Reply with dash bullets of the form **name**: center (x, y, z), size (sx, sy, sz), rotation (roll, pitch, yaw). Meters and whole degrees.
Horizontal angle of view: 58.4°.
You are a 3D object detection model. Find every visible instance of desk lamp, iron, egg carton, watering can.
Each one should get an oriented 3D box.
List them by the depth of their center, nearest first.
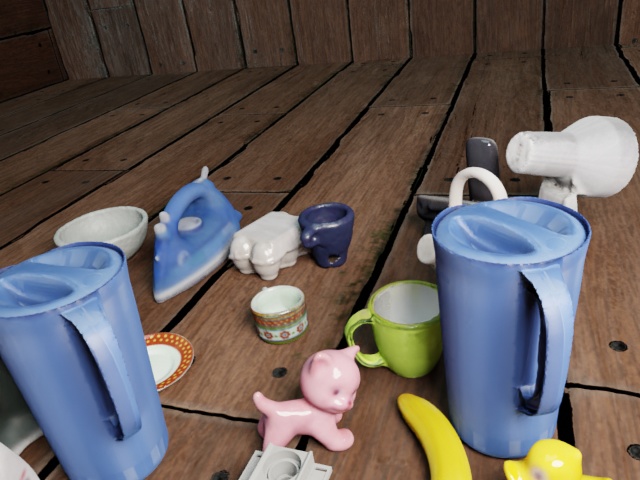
- **watering can**: center (0.209, -0.001, 0.774), size (0.100, 0.194, 0.173), rotation (12, 33, 34)
- **desk lamp**: center (0.349, -0.068, 0.846), size (0.203, 0.214, 0.117), rotation (-16, 28, -16)
- **egg carton**: center (-0.078, 0.005, 0.975), size (0.107, 0.069, 0.151), rotation (13, 33, 35)
- **iron**: center (-0.230, -0.020, 0.985), size (0.118, 0.142, 0.258), rotation (1, 28, 16)

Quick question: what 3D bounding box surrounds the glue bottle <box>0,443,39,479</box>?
- **glue bottle**: center (-0.287, 0.214, 0.508), size (0.037, 0.173, 0.078), rotation (-12, 27, -9)

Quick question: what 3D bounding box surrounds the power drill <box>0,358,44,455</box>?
- **power drill**: center (-0.377, 0.144, 0.629), size (0.075, 0.209, 0.230), rotation (7, 31, 27)

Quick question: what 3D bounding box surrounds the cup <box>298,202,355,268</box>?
- **cup**: center (0.009, 0.003, 0.928), size (0.091, 0.095, 0.118), rotation (8, 31, 29)

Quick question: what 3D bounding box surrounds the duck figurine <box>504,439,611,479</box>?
- **duck figurine**: center (0.202, 0.208, 0.487), size (0.104, 0.086, 0.077), rotation (-4, 27, 7)

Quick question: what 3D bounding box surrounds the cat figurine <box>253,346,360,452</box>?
- **cat figurine**: center (-0.009, 0.162, 0.597), size (0.128, 0.118, 0.067), rotation (-14, 28, -12)

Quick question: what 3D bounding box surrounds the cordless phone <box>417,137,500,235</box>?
- **cordless phone**: center (0.231, -0.085, 0.942), size (0.147, 0.185, 0.094), rotation (10, 32, 31)

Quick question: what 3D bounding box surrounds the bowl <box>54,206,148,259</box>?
- **bowl**: center (-0.392, 0.004, 1.054), size (0.167, 0.075, 0.167), rotation (-6, 27, 3)
